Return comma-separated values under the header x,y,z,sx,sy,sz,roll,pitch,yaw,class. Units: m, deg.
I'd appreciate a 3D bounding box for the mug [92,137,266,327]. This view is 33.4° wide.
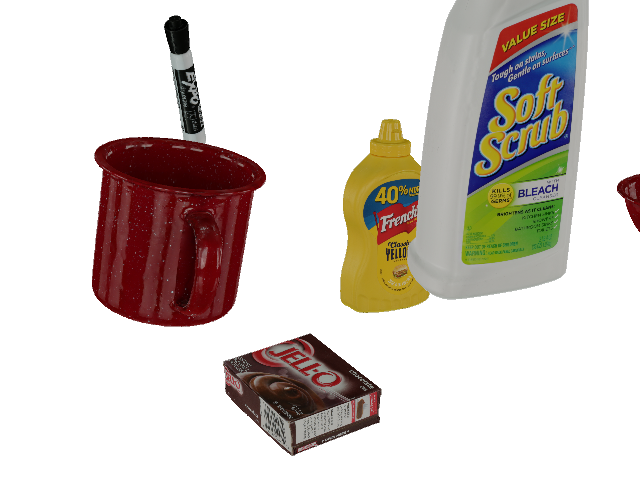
x,y,z,sx,sy,sz,roll,pitch,yaw,class
-0.077,0.000,0.579,0.093,0.081,0.117,0,22,-27,mug

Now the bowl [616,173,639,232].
x,y,z,sx,sy,sz,roll,pitch,yaw,class
0.366,-0.021,1.025,0.162,0.055,0.162,0,19,0,bowl

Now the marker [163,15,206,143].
x,y,z,sx,sy,sz,roll,pitch,yaw,class
-0.108,-0.126,0.855,0.020,0.121,0.020,-2,44,2,marker

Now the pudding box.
x,y,z,sx,sy,sz,roll,pitch,yaw,class
-0.016,0.126,0.896,0.089,0.039,0.114,-16,31,-29,pudding box

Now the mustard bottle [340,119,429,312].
x,y,z,sx,sy,sz,roll,pitch,yaw,class
0.068,-0.027,1.080,0.096,0.192,0.058,-7,17,-27,mustard bottle

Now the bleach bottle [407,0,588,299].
x,y,z,sx,sy,sz,roll,pitch,yaw,class
0.105,-0.092,0.629,0.102,0.251,0.068,-9,29,-13,bleach bottle
